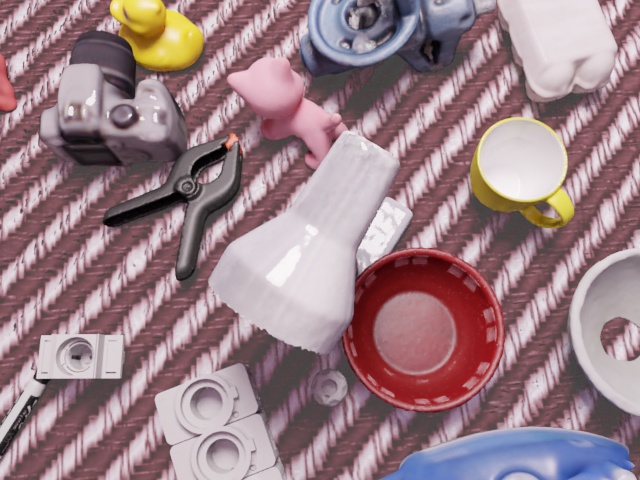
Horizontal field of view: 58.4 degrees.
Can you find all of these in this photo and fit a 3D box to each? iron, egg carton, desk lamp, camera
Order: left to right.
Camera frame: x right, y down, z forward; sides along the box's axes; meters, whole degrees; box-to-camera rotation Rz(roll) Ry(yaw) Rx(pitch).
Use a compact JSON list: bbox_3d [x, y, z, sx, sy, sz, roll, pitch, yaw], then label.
[{"bbox_3d":[-0.225,-0.159,0.623,0.143,0.101,0.137,-2,75,-1],"label":"camera"},{"bbox_3d":[0.005,0.002,0.525,0.118,0.213,0.203,31,78,8],"label":"desk lamp"},{"bbox_3d":[0.184,0.228,0.504,0.258,0.141,0.118,-17,76,-5],"label":"iron"},{"bbox_3d":[0.272,-0.234,0.662,0.107,0.069,0.150,-15,76,-4],"label":"egg carton"}]

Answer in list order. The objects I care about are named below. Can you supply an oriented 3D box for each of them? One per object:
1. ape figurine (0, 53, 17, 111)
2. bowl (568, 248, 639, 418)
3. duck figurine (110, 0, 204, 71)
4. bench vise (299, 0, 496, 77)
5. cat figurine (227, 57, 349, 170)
[{"bbox_3d":[-0.388,-0.190,0.635,0.076,0.092,0.078,17,76,4],"label":"ape figurine"},{"bbox_3d":[0.320,0.095,0.574,0.167,0.075,0.167,0,75,0],"label":"bowl"},{"bbox_3d":[-0.188,-0.246,0.654,0.104,0.086,0.077,16,76,4],"label":"duck figurine"},{"bbox_3d":[0.077,-0.259,0.590,0.207,0.220,0.121,-26,77,-7],"label":"bench vise"},{"bbox_3d":[-0.030,-0.146,0.612,0.127,0.118,0.067,31,77,8],"label":"cat figurine"}]
